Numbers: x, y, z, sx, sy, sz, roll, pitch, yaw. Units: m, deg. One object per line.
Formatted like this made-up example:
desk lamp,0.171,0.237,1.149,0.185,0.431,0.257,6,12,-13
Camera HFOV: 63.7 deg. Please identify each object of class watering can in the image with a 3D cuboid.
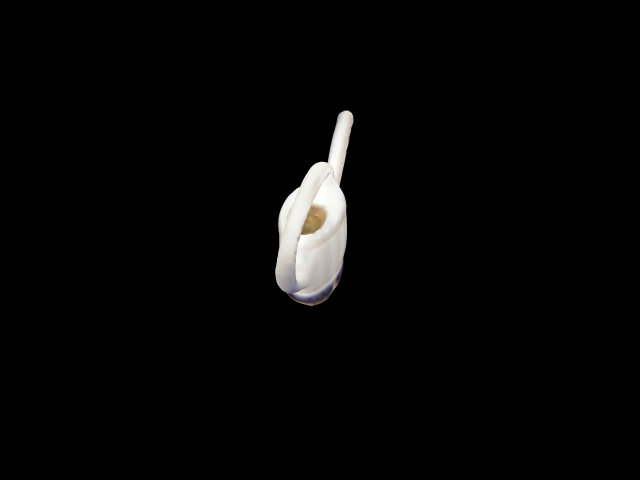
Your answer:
watering can,0.003,-0.043,0.850,0.104,0.356,0.219,13,-42,12
